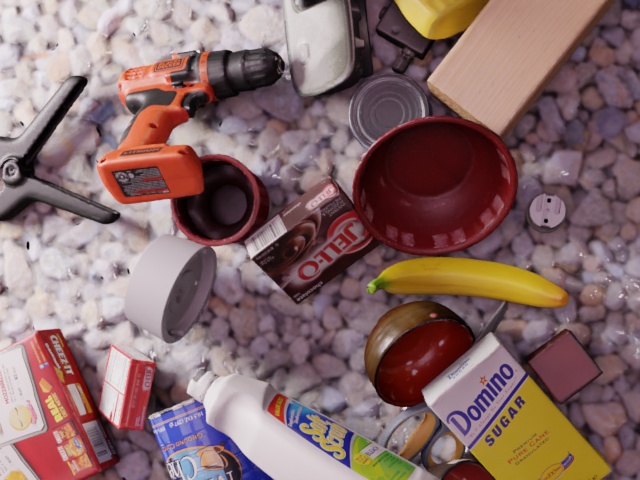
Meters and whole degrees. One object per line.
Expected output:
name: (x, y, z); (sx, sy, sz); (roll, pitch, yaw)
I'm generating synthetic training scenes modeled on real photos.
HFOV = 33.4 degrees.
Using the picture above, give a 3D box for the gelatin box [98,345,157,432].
gelatin box: (-0.201, 0.153, 1.111); (0.030, 0.089, 0.073); (11, 90, -26)

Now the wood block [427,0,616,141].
wood block: (0.205, -0.204, 1.049); (0.091, 0.090, 0.206); (38, 94, 9)

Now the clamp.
clamp: (-0.321, -0.067, 1.164); (0.210, 0.036, 0.164); (-22, 85, 11)

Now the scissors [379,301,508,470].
scissors: (0.143, 0.158, 1.060); (0.096, 0.016, 0.202); (40, 99, -23)

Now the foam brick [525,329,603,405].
foam brick: (0.236, 0.122, 1.039); (0.053, 0.078, 0.051); (-38, 82, 5)

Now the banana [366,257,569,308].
banana: (0.145, 0.045, 1.065); (0.198, 0.069, 0.037); (2, 122, 2)

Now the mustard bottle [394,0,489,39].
mustard bottle: (0.084, -0.288, 1.074); (0.096, 0.058, 0.192); (-28, 67, -30)

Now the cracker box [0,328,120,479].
cracker box: (-0.344, 0.214, 1.142); (0.214, 0.072, 0.164); (-28, 83, 9)

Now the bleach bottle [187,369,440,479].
bleach bottle: (-0.018, 0.194, 0.984); (0.251, 0.102, 0.068); (28, 110, 17)

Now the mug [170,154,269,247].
mug: (-0.110, -0.041, 1.103); (0.117, 0.081, 0.093); (13, 90, 10)

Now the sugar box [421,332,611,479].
sugar box: (0.190, 0.184, 1.033); (0.093, 0.048, 0.176); (-42, 105, 6)

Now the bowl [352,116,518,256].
bowl: (0.111, -0.064, 1.056); (0.162, 0.055, 0.162); (0, 126, -1)

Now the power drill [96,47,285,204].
power drill: (-0.134, -0.121, 1.072); (0.185, 0.187, 0.057); (-8, 131, 19)

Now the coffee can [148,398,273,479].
coffee can: (-0.102, 0.226, 1.082); (0.103, 0.102, 0.140); (-23, 84, 8)

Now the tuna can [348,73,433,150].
tuna can: (0.072, -0.128, 1.098); (0.086, 0.033, 0.086); (0, 88, 10)

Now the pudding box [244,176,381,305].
pudding box: (-0.007, 0.001, 1.080); (0.113, 0.090, 0.039); (-35, 41, 9)
